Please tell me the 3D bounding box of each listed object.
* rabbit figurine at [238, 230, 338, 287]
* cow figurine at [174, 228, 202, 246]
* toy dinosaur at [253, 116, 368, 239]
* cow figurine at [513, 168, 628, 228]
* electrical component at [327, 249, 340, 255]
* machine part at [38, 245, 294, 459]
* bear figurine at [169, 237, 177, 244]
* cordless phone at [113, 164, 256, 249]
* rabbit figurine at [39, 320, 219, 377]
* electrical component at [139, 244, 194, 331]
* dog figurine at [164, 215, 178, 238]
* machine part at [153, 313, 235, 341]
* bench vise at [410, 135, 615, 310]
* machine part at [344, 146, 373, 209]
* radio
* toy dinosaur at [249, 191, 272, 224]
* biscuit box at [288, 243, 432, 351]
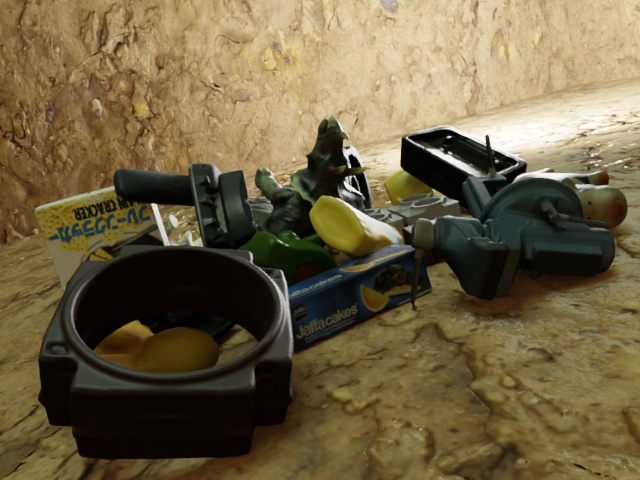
[{"bbox_3d":[-0.053,0.031,0.734,0.159,0.121,0.170,-13,16,-32],"label":"rabbit figurine"},{"bbox_3d":[-0.217,0.021,1.012,0.068,0.098,0.167,-35,6,18],"label":"cow figurine"},{"bbox_3d":[-0.076,-0.006,0.867,0.405,0.131,0.192,-50,41,-1],"label":"toy dinosaur"},{"bbox_3d":[0.344,-0.057,0.762,0.127,0.085,0.195,-13,15,-18],"label":"cow figurine"},{"bbox_3d":[-0.003,-0.003,0.958,0.078,0.045,0.102,-5,26,8],"label":"electrical component"},{"bbox_3d":[-0.127,0.087,0.483,0.201,0.087,0.202,3,30,-9],"label":"machine part"},{"bbox_3d":[-0.406,0.013,1.187,0.196,0.131,0.120,-16,14,21],"label":"bear figurine"},{"bbox_3d":[-0.196,-0.043,0.771,0.184,0.146,0.089,1,-24,-39],"label":"cordless phone"},{"bbox_3d":[-0.199,0.120,0.578,0.173,0.121,0.162,8,22,12],"label":"rabbit figurine"},{"bbox_3d":[-0.199,0.064,0.718,0.115,0.058,0.134,-28,25,-23],"label":"electrical component"},{"bbox_3d":[-0.345,0.059,1.040,0.191,0.121,0.172,-30,13,16],"label":"dog figurine"},{"bbox_3d":[-0.178,0.118,0.710,0.139,0.039,0.084,-5,22,31],"label":"machine part"},{"bbox_3d":[0.211,-0.022,0.641,0.224,0.128,0.241,-6,32,6],"label":"bench vise"},{"bbox_3d":[0.053,-0.095,1.049,0.056,0.179,0.179,-14,13,20],"label":"machine part"},{"bbox_3d":[0.271,-0.142,1.030,0.131,0.073,0.230,-20,40,-25],"label":"radio"},{"bbox_3d":[-0.113,-0.035,1.120,0.199,0.104,0.472,-9,25,4],"label":"toy dinosaur"},{"bbox_3d":[0.035,0.064,0.648,0.203,0.059,0.063,-21,15,-24],"label":"biscuit box"}]
